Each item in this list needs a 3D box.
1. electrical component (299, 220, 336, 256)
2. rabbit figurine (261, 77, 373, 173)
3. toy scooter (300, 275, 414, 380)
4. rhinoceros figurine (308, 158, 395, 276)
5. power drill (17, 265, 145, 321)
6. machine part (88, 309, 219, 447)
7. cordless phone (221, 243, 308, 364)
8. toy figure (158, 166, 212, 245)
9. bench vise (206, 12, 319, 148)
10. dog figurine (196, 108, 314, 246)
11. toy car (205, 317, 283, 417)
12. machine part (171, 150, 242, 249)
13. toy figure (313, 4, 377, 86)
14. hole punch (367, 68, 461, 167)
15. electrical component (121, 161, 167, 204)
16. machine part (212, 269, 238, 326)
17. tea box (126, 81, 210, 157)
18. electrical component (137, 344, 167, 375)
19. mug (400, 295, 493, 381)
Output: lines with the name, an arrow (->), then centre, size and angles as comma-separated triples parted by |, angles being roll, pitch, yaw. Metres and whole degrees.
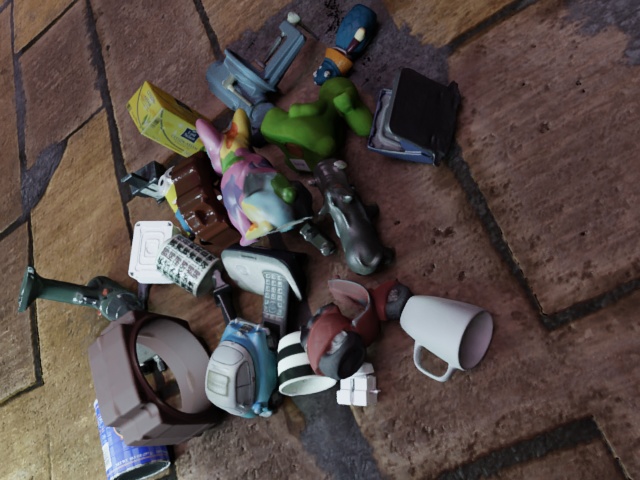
electrical component -> -0.002, -0.003, 0.860 | 0.063, 0.094, 0.021 | 41, 99, -4
rabbit figurine -> 0.008, -0.208, 0.881 | 0.159, 0.121, 0.170 | 7, 59, 51
toy scooter -> 0.035, 0.110, 0.777 | 0.184, 0.075, 0.135 | -40, 45, -22
rhinoceros figurine -> 0.042, -0.034, 0.815 | 0.073, 0.112, 0.190 | -30, 70, 24
power drill -> -0.445, 0.107, 1.004 | 0.232, 0.207, 0.086 | 20, 100, 57
machine part -> -0.257, 0.219, 0.868 | 0.087, 0.200, 0.201 | -34, 60, 17
cordless phone -> -0.095, 0.102, 0.883 | 0.147, 0.088, 0.184 | 7, 94, 33
toy figure -> -0.242, -0.064, 1.020 | 0.082, 0.089, 0.180 | -35, 66, -14
bench vise -> -0.098, -0.296, 0.980 | 0.240, 0.128, 0.224 | -51, 59, 14
dog figurine -> -0.110, -0.108, 0.839 | 0.219, 0.108, 0.191 | 65, 157, 1
toy car -> -0.124, 0.208, 0.827 | 0.109, 0.103, 0.161 | 12, 108, 28
machine part -> -0.179, -0.070, 0.931 | 0.056, 0.179, 0.179 | -29, 62, 18
toy figure -> 0.043, -0.331, 0.937 | 0.058, 0.064, 0.154 | 31, 99, -3
hole punch -> 0.139, -0.179, 0.812 | 0.092, 0.116, 0.142 | -25, 48, 66
electrical component -> -0.345, -0.120, 1.077 | 0.075, 0.119, 0.048 | -29, 63, 25
machine part -> -0.157, 0.122, 0.920 | 0.039, 0.084, 0.139 | -16, 71, -22
tea box -> -0.273, -0.219, 1.032 | 0.068, 0.169, 0.098 | -45, 59, 15
electrical component -> -0.338, 0.209, 1.010 | 0.078, 0.045, 0.102 | -26, 74, 20
mug -> 0.159, 0.125, 0.717 | 0.107, 0.080, 0.109 | 23, 92, 46
